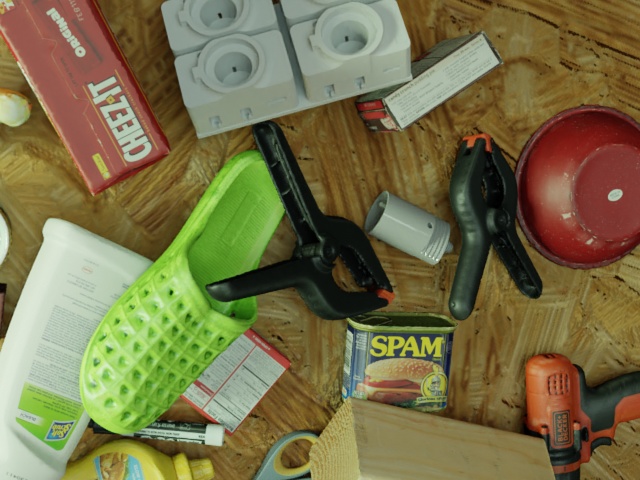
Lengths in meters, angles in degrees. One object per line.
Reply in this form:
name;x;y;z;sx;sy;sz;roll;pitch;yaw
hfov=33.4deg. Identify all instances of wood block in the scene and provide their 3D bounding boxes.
wood block;0.104;0.221;0.969;0.205;0.090;0.091;16;129;-20

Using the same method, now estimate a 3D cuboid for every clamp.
clamp;0.164;-0.013;0.998;0.120;0.039;0.171;0;90;-46
clamp;-0.006;0.001;0.933;0.209;0.036;0.164;26;67;-42

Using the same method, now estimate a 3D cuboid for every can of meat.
can of meat;0.072;0.113;0.990;0.102;0.057;0.084;2;100;-13

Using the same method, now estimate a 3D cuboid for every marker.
marker;-0.146;0.168;0.949;0.121;0.020;0.020;5;96;0

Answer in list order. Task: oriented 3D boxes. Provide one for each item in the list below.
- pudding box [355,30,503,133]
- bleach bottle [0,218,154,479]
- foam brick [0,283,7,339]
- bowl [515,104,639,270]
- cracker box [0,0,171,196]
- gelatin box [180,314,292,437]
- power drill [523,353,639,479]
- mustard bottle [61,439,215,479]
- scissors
pudding box;0.094;-0.138;0.944;0.113;0.090;0.039;-36;103;-7
bleach bottle;-0.231;0.115;0.888;0.102;0.068;0.251;27;81;-25
foam brick;-0.305;0.061;0.893;0.078;0.053;0.051;6;96;-16
bowl;0.268;-0.048;1.017;0.162;0.055;0.162;-2;98;-13
cracker box;-0.185;-0.129;0.812;0.072;0.214;0.164;-30;103;-8
gelatin box;-0.082;0.120;0.967;0.073;0.030;0.089;41;87;-17
power drill;0.293;0.195;1.053;0.187;0.057;0.184;-6;99;-13
mustard bottle;-0.187;0.228;0.940;0.191;0.058;0.096;-15;86;-11
scissors;-0.074;0.226;0.990;0.201;0.016;0.096;1;95;-14
